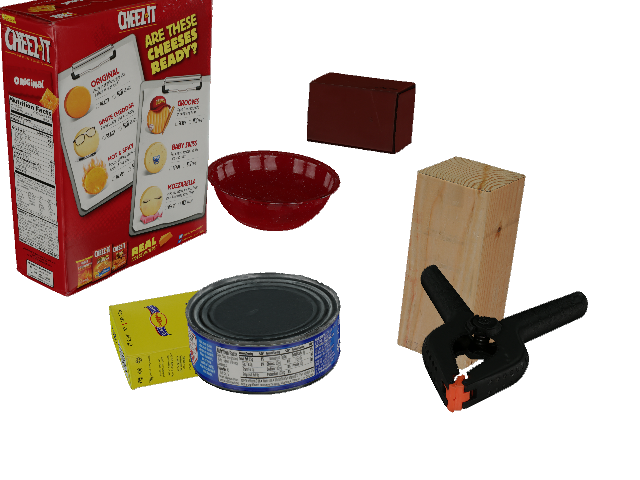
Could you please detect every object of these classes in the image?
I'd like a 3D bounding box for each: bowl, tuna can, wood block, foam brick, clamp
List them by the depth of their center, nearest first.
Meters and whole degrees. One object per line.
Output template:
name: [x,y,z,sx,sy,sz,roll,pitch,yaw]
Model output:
tuna can: [-0.031,0.051,0.594,0.086,0.034,0.086,-2,23,1]
foam brick: [0.033,-0.106,0.879,0.078,0.051,0.052,11,21,19]
clamp: [0.141,0.085,0.987,0.165,0.036,0.209,13,31,24]
wood block: [0.155,0.023,1.180,0.090,0.206,0.090,19,25,32]
bowl: [-0.059,-0.055,1.291,0.162,0.055,0.162,4,26,-2]

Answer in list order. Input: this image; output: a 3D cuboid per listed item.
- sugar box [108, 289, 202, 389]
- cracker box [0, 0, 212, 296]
sugar box: [-0.108,0.086,1.029,0.176,0.048,0.093,-12,33,-16]
cracker box: [-0.164,-0.086,0.838,0.072,0.214,0.163,20,30,31]
